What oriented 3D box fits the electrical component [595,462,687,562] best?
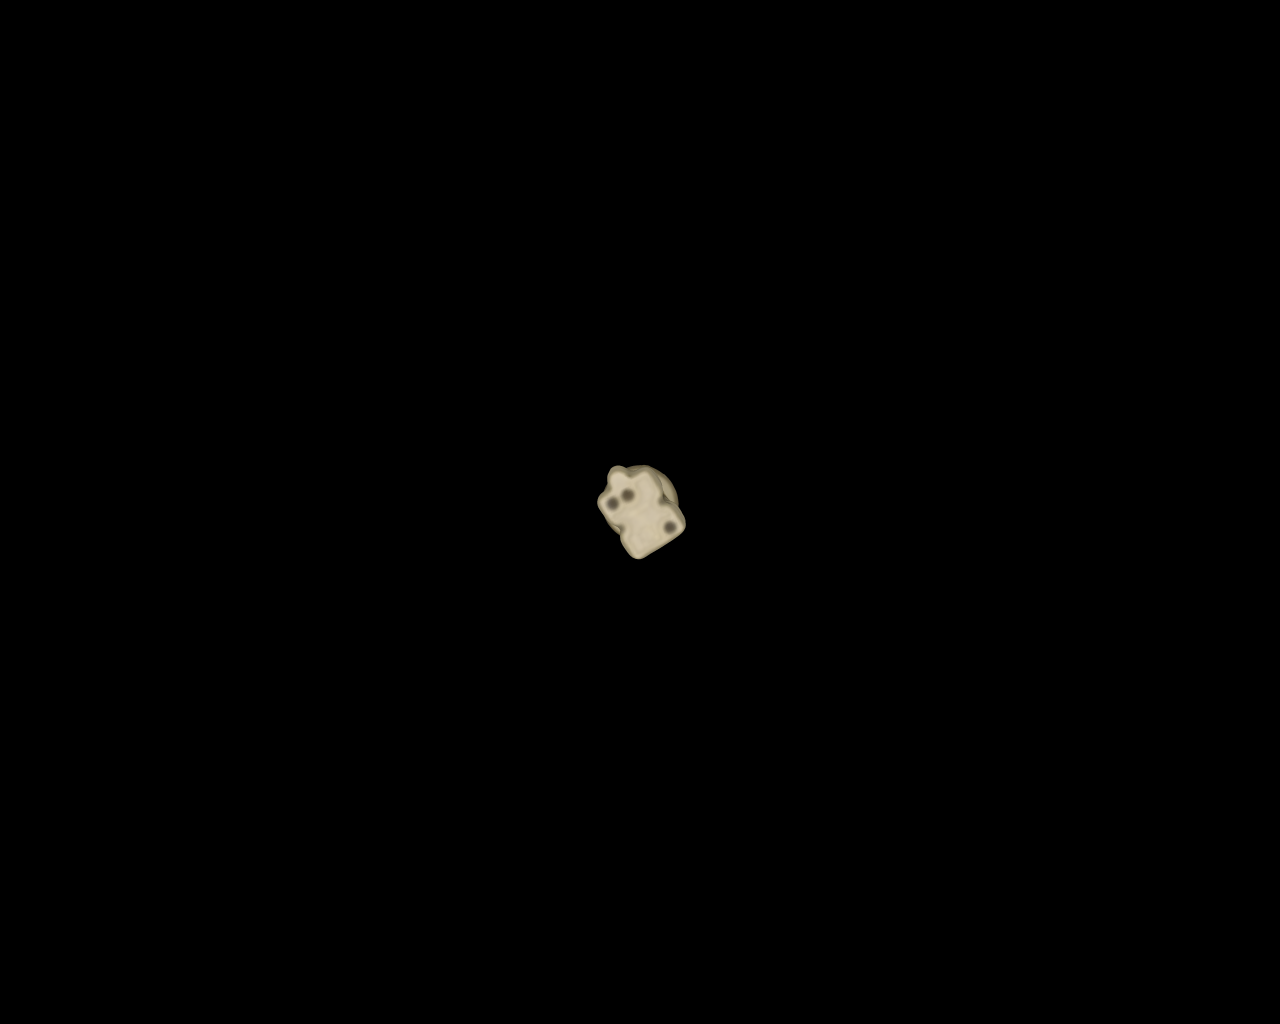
[{"bbox_3d":[0.001,-0.003,0.650,0.048,0.066,0.055,-31,8,5],"label":"electrical component"}]
